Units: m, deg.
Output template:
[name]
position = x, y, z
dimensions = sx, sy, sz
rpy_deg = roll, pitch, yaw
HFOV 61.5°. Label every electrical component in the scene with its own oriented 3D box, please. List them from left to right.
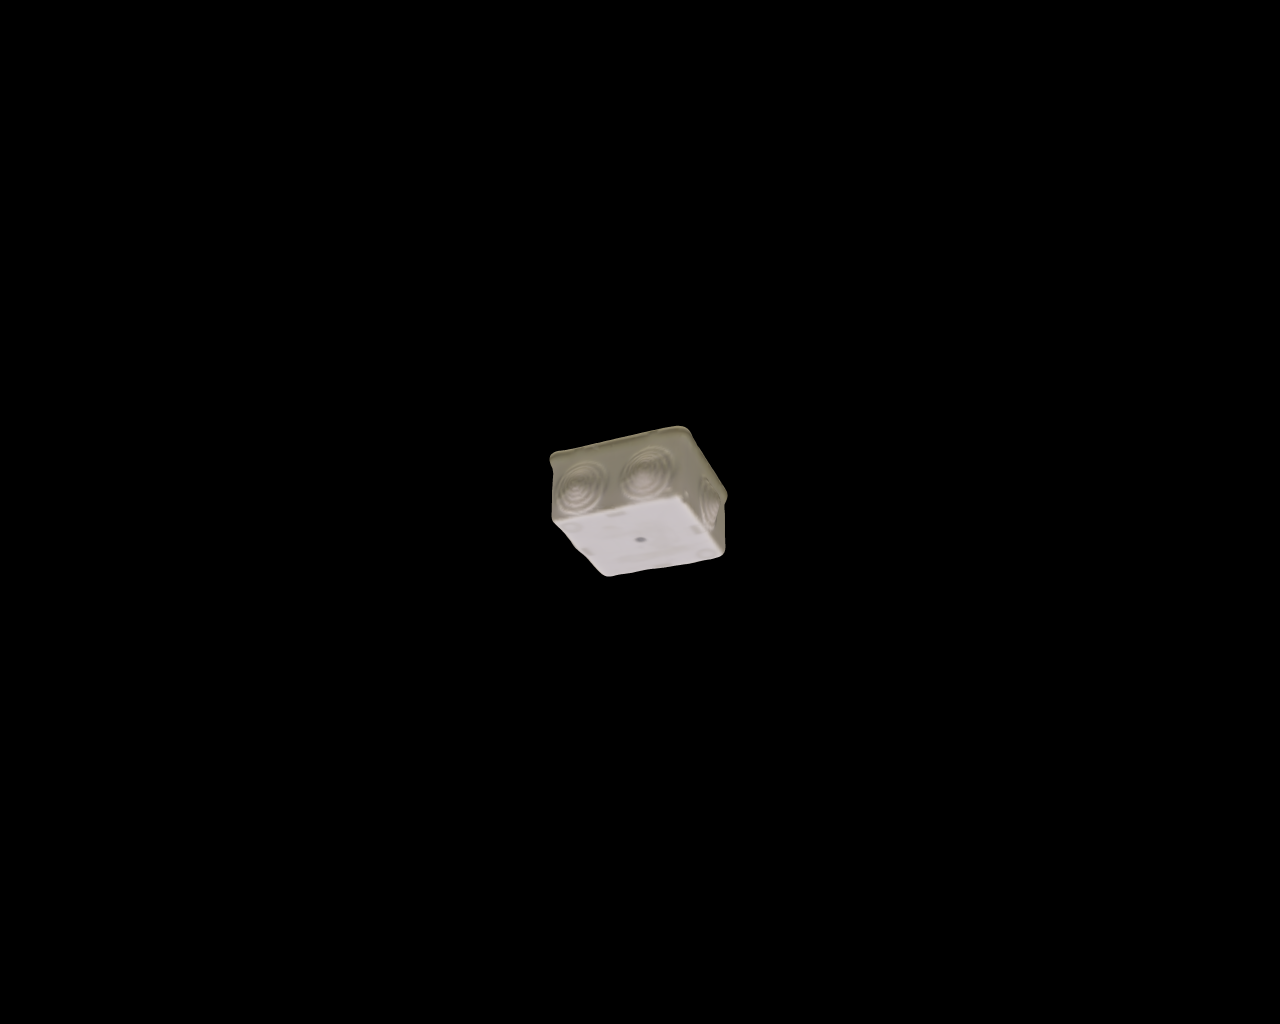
[electrical component]
position = 0.001, -0.003, 0.650
dimensions = 0.100, 0.048, 0.099
rpy_deg = -11, -32, 18
